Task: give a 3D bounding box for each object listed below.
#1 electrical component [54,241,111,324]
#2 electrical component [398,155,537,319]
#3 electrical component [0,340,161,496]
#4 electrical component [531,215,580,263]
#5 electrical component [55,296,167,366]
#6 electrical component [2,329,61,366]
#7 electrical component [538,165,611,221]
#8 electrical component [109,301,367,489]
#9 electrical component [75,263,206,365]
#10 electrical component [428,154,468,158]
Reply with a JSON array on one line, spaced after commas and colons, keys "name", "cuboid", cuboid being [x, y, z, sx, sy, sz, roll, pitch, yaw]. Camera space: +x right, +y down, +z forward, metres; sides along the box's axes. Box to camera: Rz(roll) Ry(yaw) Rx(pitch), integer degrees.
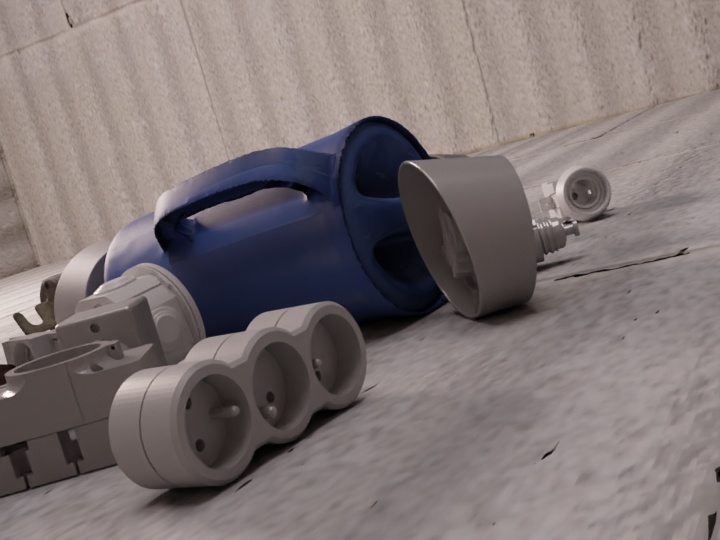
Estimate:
[{"name": "electrical component", "cuboid": [-0.209, 0.024, 0.922, 0.064, 0.099, 0.099, 0, 16, 45]}, {"name": "electrical component", "cuboid": [0.065, -0.021, 0.639, 0.064, 0.099, 0.099, -11, 6, -8]}, {"name": "electrical component", "cuboid": [-0.147, 0.071, 0.551, 0.089, 0.055, 0.050, -16, 7, 1]}, {"name": "electrical component", "cuboid": [0.114, -0.019, 0.753, 0.078, 0.040, 0.040, -15, 7, 4]}, {"name": "electrical component", "cuboid": [-0.145, 0.057, 0.620, 0.047, 0.065, 0.076, -15, 7, 5]}, {"name": "electrical component", "cuboid": [-0.242, 0.068, 0.859, 0.081, 0.042, 0.064, -8, 7, 45]}, {"name": "electrical component", "cuboid": [0.190, -0.065, 0.935, 0.066, 0.048, 0.055, -16, -1, -4]}, {"name": "electrical component", "cuboid": [-0.064, 0.056, 0.496, 0.074, 0.052, 0.138, -11, 8, 36]}, {"name": "electrical component", "cuboid": [-0.143, 0.040, 0.703, 0.080, 0.080, 0.051, -9, 15, 44]}, {"name": "electrical component", "cuboid": [0.060, -0.040, 0.819, 0.064, 0.099, 0.099, -14, 4, -43]}]
